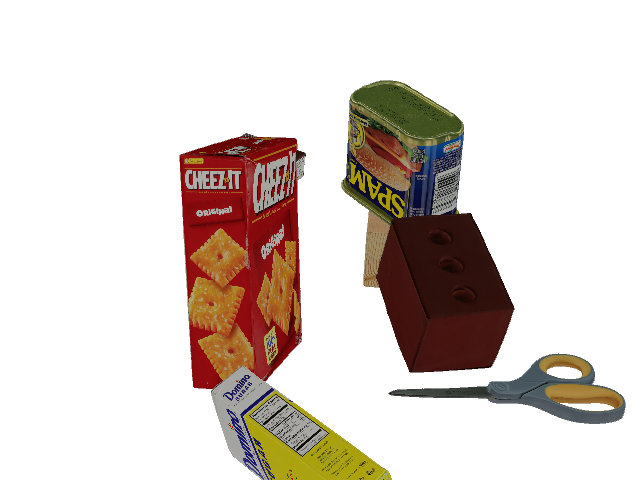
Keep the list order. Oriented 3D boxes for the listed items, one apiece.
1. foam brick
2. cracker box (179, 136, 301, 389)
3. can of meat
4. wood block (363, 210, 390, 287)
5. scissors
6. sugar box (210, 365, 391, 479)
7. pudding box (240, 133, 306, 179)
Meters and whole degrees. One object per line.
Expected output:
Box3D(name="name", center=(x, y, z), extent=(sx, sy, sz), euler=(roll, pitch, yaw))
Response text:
Box3D(name="foam brick", center=(0.070, 0.030, 0.619), extent=(0.053, 0.078, 0.051), euler=(-4, -43, -16))
Box3D(name="cracker box", center=(-0.068, 0.015, 1.008), extent=(0.072, 0.214, 0.164), euler=(2, 11, 14))
Box3D(name="can of meat", center=(0.063, -0.065, 0.819), extent=(0.057, 0.084, 0.102), euler=(-21, 41, -29))
Box3D(name="wood block", center=(0.116, -0.012, 1.615), extent=(0.091, 0.090, 0.206), euler=(4, 25, 3))
Box3D(name="scissors", center=(0.160, 0.121, 0.922), extent=(0.202, 0.016, 0.096), euler=(9, 27, 2))
Box3D(name="sugar box", center=(-0.014, 0.185, 0.887), extent=(0.176, 0.093, 0.048), euler=(27, 53, 36))
Box3D(name="pudding box", center=(-0.084, -0.086, 1.309), extent=(0.090, 0.039, 0.113), euler=(19, 36, 23))
